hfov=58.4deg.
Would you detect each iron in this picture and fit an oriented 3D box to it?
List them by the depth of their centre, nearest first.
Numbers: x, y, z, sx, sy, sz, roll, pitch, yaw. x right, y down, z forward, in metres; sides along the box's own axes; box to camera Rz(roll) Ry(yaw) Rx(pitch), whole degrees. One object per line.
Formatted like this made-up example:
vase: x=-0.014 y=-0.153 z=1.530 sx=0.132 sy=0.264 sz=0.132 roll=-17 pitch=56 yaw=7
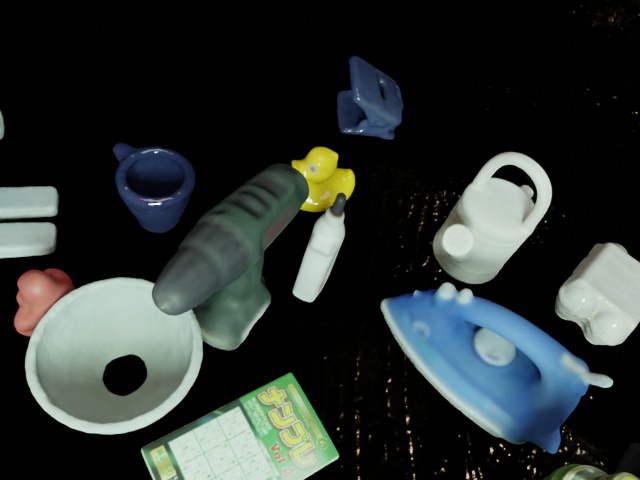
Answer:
iron: x=0.193 y=0.119 z=0.658 sx=0.258 sy=0.141 sz=0.119 roll=35 pitch=56 yaw=11

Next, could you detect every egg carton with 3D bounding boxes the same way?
egg carton: x=0.393 y=0.073 z=0.783 sx=0.107 sy=0.069 sz=0.150 roll=42 pitch=57 yaw=15

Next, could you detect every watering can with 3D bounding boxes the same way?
watering can: x=0.222 y=-0.027 z=0.733 sx=0.101 sy=0.194 sz=0.173 roll=28 pitch=54 yaw=6

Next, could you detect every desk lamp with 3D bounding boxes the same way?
desk lamp: x=-0.402 y=-0.075 z=0.601 sx=0.203 sy=0.213 sz=0.118 roll=-5 pitch=57 yaw=-16

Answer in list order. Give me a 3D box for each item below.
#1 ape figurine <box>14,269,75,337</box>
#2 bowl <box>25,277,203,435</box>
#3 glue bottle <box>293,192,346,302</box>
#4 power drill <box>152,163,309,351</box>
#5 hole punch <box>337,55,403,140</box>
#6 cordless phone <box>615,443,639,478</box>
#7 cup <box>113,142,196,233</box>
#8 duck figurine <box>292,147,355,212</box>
ape figurine: x=-0.293 y=0.062 z=0.609 sx=0.076 sy=0.092 sz=0.078 roll=34 pitch=55 yaw=10
bowl: x=-0.207 y=0.127 z=0.596 sx=0.167 sy=0.075 sz=0.167 roll=7 pitch=55 yaw=-9
glue bottle: x=0.006 y=0.002 z=0.673 sx=0.037 sy=0.173 sz=0.078 roll=23 pitch=54 yaw=3
power drill: x=-0.092 y=0.030 z=0.608 sx=0.075 sy=0.208 sz=0.230 roll=29 pitch=55 yaw=7
hole punch: x=0.083 y=-0.225 z=0.898 sx=0.101 sy=0.091 sz=0.108 roll=5 pitch=55 yaw=-10
cordless phone: x=0.388 y=0.253 z=0.587 sx=0.094 sy=0.185 sz=0.148 roll=40 pitch=57 yaw=14
cup: x=-0.212 y=-0.061 z=0.711 sx=0.117 sy=0.095 sz=0.092 roll=38 pitch=56 yaw=13
duck figurine: x=0.002 y=-0.092 z=0.790 sx=0.105 sy=0.086 sz=0.077 roll=-5 pitch=58 yaw=-17
